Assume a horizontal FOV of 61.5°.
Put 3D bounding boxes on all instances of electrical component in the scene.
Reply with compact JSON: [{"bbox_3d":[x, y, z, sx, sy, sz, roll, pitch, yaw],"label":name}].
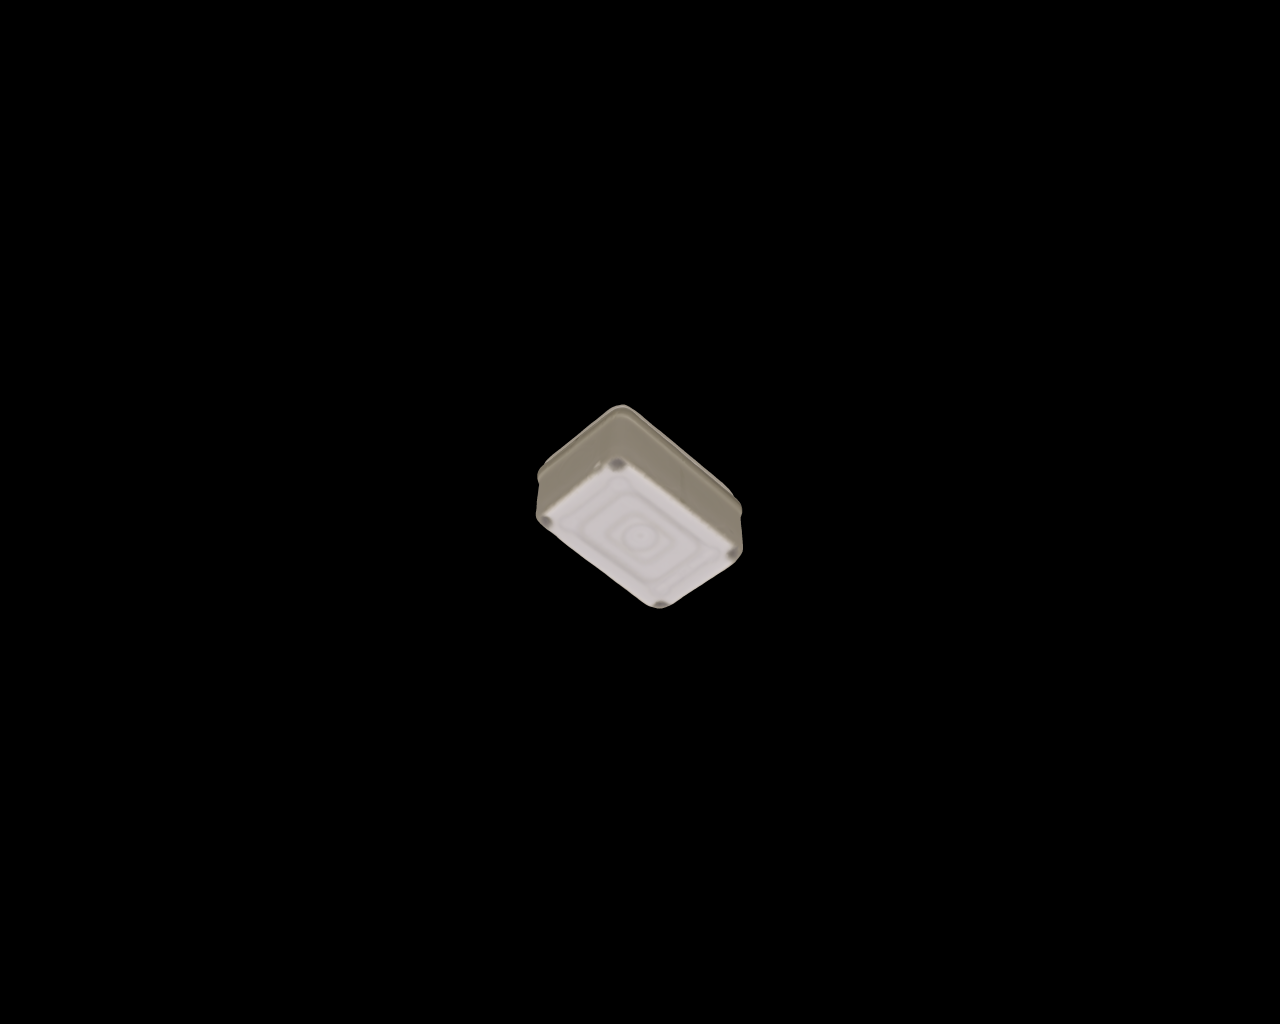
[{"bbox_3d":[0.001,-0.003,0.650,0.078,0.057,0.113,-36,-58,27],"label":"electrical component"}]
